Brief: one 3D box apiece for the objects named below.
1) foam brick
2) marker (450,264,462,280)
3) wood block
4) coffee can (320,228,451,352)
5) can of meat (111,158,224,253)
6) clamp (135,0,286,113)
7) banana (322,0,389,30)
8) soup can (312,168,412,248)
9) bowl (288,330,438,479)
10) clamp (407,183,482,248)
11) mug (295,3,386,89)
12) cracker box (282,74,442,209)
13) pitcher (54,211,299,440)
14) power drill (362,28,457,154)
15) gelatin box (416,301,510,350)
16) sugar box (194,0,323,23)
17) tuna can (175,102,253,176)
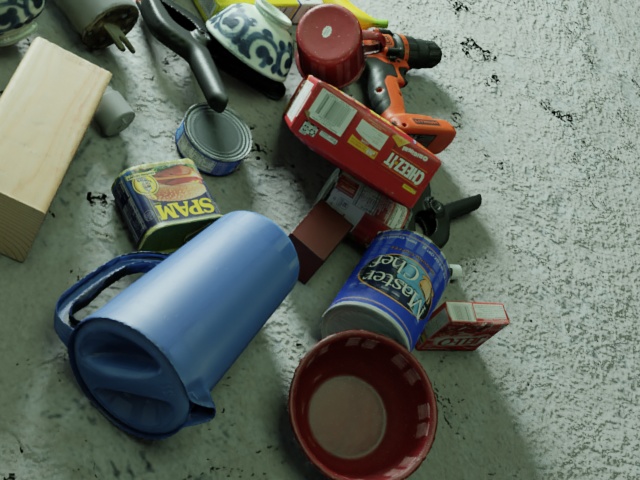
[{"bbox_3d":[-0.008,0.001,1.213,0.051,0.053,0.078,41,46,-1],"label":"foam brick"},{"bbox_3d":[0.119,0.036,1.293,0.120,0.020,0.020,4,56,-30],"label":"marker"},{"bbox_3d":[-0.292,-0.094,1.074,0.090,0.091,0.206,26,48,-13],"label":"wood block"},{"bbox_3d":[0.074,0.068,1.181,0.103,0.103,0.140,38,45,-3],"label":"coffee can"},{"bbox_3d":[-0.162,-0.036,1.140,0.101,0.058,0.084,-11,62,-38],"label":"can of meat"},{"bbox_3d":[-0.148,-0.229,1.285,0.210,0.036,0.164,41,25,3],"label":"clamp"},{"bbox_3d":[0.018,-0.353,1.499,0.069,0.037,0.198,-19,63,-26],"label":"banana"},{"bbox_3d":[0.049,-0.033,1.265,0.102,0.069,0.068,32,46,-8],"label":"soup can"},{"bbox_3d":[0.037,0.177,1.093,0.162,0.055,0.162,6,70,-17],"label":"bowl"},{"bbox_3d":[0.131,-0.046,1.347,0.120,0.039,0.171,41,45,0],"label":"clamp"},{"bbox_3d":[0.024,-0.244,1.335,0.117,0.081,0.093,-1,79,3],"label":"mug"},{"bbox_3d":[0.041,-0.119,1.248,0.164,0.072,0.214,32,6,-9],"label":"cracker box"},{"bbox_3d":[-0.130,0.065,1.043,0.242,0.145,0.149,-46,114,-48],"label":"pitcher"},{"bbox_3d":[0.114,-0.203,1.443,0.184,0.057,0.188,-3,57,-31],"label":"power drill"},{"bbox_3d":[0.163,0.101,1.235,0.089,0.073,0.030,5,57,-31],"label":"gelatin box"},{"bbox_3d":[-0.088,-0.333,1.415,0.175,0.048,0.093,-14,66,-37],"label":"sugar box"},{"bbox_3d":[-0.124,-0.117,1.239,0.086,0.034,0.086,17,50,-22],"label":"tuna can"}]
